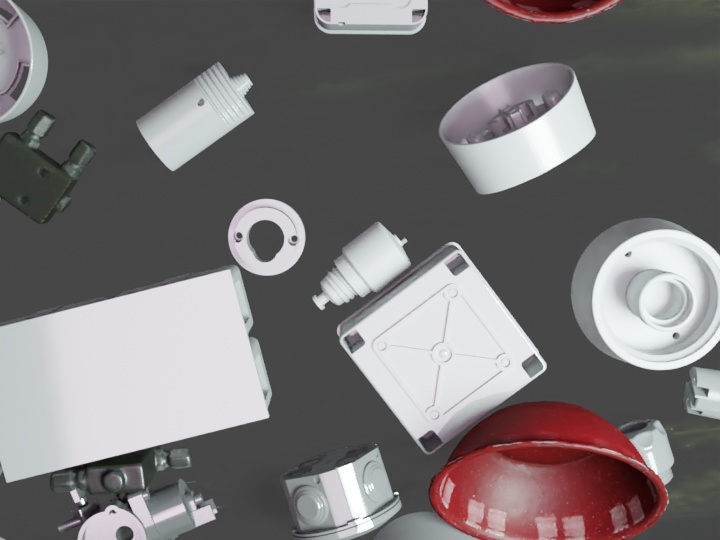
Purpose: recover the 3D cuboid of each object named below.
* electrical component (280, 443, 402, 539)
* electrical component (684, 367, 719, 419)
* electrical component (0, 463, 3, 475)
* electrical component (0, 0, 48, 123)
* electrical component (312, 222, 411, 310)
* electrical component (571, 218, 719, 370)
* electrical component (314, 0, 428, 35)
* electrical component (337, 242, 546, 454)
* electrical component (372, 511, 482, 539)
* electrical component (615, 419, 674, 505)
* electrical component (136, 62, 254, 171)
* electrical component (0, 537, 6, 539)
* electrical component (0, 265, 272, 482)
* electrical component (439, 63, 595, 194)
[{"bbox_3d":[-0.015,0.159,0.765,0.080,0.080,0.051,-18,91,1],"label":"electrical component"},{"bbox_3d":[0.263,0.091,0.781,0.046,0.040,0.040,10,96,4],"label":"electrical component"},{"bbox_3d":[-0.305,0.127,0.766,0.108,0.060,0.108,0,96,-1],"label":"electrical component"},{"bbox_3d":[-0.264,-0.145,0.734,0.099,0.064,0.099,0,97,0],"label":"electrical component"},{"bbox_3d":[0.000,0.000,0.766,0.078,0.040,0.040,-38,96,4],"label":"electrical component"},{"bbox_3d":[0.209,0.019,0.761,0.108,0.060,0.108,0,97,-1],"label":"electrical component"},{"bbox_3d":[0.007,-0.220,0.733,0.078,0.057,0.113,0,96,-1],"label":"electrical component"},{"bbox_3d":[0.057,0.055,0.765,0.109,0.056,0.108,-37,96,3],"label":"electrical component"},{"bbox_3d":[0.053,0.237,0.794,0.099,0.064,0.099,-2,109,-6],"label":"electrical component"},{"bbox_3d":[0.208,0.143,0.784,0.043,0.043,0.062,-19,97,1],"label":"electrical component"},{"bbox_3d":[-0.110,-0.110,0.751,0.081,0.043,0.043,-35,96,3],"label":"electrical component"},{"bbox_3d":[-0.286,0.255,0.782,0.078,0.057,0.113,27,95,-4],"label":"electrical component"},{"bbox_3d":[-0.166,0.070,0.761,0.186,0.060,0.105,-14,96,1],"label":"electrical component"},{"bbox_3d":[0.107,-0.096,0.731,0.099,0.099,0.064,-29,102,2],"label":"electrical component"}]
